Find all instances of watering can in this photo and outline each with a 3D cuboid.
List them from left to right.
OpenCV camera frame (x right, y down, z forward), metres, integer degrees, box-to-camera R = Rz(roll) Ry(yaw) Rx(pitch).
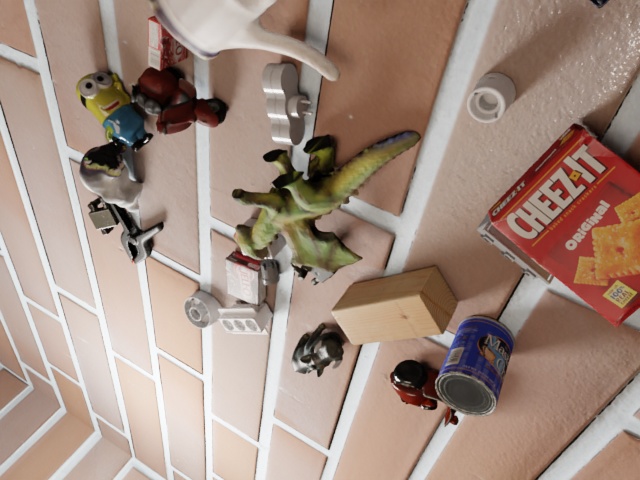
[{"bbox_3d":[-0.132,-0.346,0.772,0.222,0.106,0.345,-23,107,44],"label":"watering can"}]

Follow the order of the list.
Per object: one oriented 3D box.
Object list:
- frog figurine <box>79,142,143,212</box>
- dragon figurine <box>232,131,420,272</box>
[{"bbox_3d":[-0.472,-0.134,1.171,0.140,0.123,0.155,58,155,32],"label":"frog figurine"},{"bbox_3d":[0.003,-0.046,0.917,0.409,0.125,0.238,-9,128,24],"label":"dragon figurine"}]
